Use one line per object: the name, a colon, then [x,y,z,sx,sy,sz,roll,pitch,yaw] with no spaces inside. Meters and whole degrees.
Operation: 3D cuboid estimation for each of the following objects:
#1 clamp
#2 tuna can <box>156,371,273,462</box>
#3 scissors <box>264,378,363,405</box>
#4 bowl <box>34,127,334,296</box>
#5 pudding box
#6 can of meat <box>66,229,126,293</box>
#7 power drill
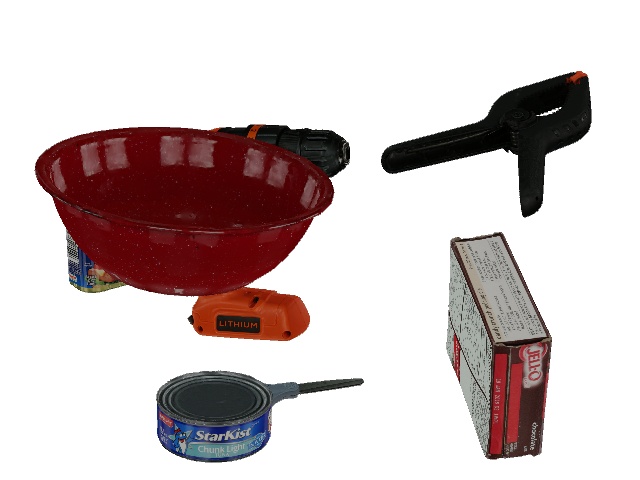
clamp: [0.181,-0.091,0.943,0.209,0.036,0.165,-31,38,-26]
tuna can: [-0.078,0.129,0.789,0.086,0.034,0.086,2,18,-1]
scissors: [-0.038,0.177,1.189,0.201,0.016,0.096,3,24,-13]
bowl: [-0.076,-0.013,0.590,0.162,0.055,0.162,6,22,-3]
pudding box: [0.107,0.062,0.652,0.039,0.090,0.113,-6,34,-6]
can of meat: [-0.224,0.003,1.152,0.101,0.084,0.058,-16,26,-41]
power drill: [-0.056,-0.009,0.930,0.185,0.188,0.057,2,17,24]
